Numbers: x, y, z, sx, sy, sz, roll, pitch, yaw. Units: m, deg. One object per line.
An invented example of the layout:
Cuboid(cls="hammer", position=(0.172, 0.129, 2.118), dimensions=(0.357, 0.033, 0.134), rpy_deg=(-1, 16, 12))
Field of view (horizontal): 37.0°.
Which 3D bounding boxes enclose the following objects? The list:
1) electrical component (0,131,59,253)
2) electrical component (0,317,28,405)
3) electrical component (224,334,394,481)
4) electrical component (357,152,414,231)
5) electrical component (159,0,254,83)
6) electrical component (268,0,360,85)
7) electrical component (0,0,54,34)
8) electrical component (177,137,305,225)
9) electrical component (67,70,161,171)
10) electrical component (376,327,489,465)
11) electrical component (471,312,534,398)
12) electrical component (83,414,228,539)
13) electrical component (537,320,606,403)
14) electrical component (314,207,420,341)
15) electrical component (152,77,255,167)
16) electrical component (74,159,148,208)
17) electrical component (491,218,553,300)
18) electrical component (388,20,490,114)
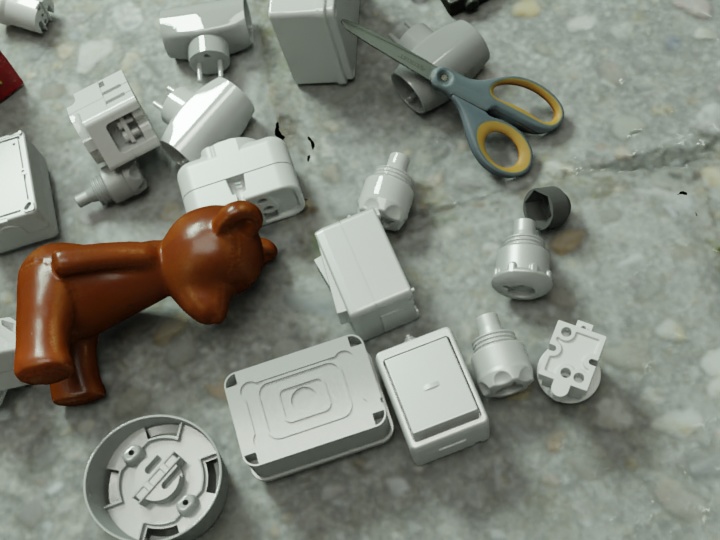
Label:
Cuboid(cls="electrical component", position=(-0.301, -0.069, 0.921), dimensions=(0.062, 0.061, 0.096), rpy_deg=(-17, 67, 1))
Cuboid(cls="electrical component", position=(-0.298, 0.084, 0.859), dimensions=(0.047, 0.066, 0.076), rpy_deg=(29, 103, 18))
Cuboid(cls="electrical component", position=(-0.038, 0.106, 0.817), dimensions=(0.113, 0.057, 0.078), rpy_deg=(-18, 66, -1))
Cuboid(cls="electrical component", position=(0.024, -0.067, 0.889), dimensions=(0.043, 0.043, 0.062), rpy_deg=(14, 68, 13))
Cuboid(cls="electrical component", position=(-0.136, -0.203, 0.966), dimensions=(0.077, 0.043, 0.079), rpy_deg=(-8, 67, 4))
Cuboid(cls="electrical component", position=(-0.038, -0.233, 0.931), dimensions=(0.056, 0.108, 0.108), rpy_deg=(-1, 67, 10))
Cuboid(cls="electrical component", position=(-0.317, -0.245, 1.010), dimensions=(0.046, 0.040, 0.040), rpy_deg=(20, 71, 8))
Cuboid(cls="electrical component", position=(-0.101, -0.071, 0.900), dimensions=(0.095, 0.053, 0.059), rpy_deg=(-18, 66, -1))
Cuboid(cls="electrical component", position=(-0.213, -0.127, 0.920), dimensions=(0.056, 0.050, 0.089), rpy_deg=(-28, 31, -5))
Cuboid(cls="electrical component", position=(0.052, 0.088, 0.810), dimensions=(0.062, 0.061, 0.096), rpy_deg=(-21, 66, -2))
Cuboid(cls="electrical component", position=(0.105, 0.064, 0.824), dimensions=(0.043, 0.043, 0.062), rpy_deg=(-15, 65, 1))
Cuboid(cls="electrical component", position=(-0.149, 0.159, 0.804), dimensions=(0.099, 0.064, 0.099), rpy_deg=(-2, 67, 6))
Cuboid(cls="electrical component", position=(0.158, 0.072, 0.806), dimensions=(0.048, 0.055, 0.066), rpy_deg=(19, 71, 15))
Cuboid(cls="electrical component", position=(0.000, 0.000, 0.854), dimensions=(0.061, 0.061, 0.096), rpy_deg=(-23, 66, -2))
Cuboid(cls="electrical component", position=(-0.146, -0.134, 0.939), dimensions=(0.079, 0.043, 0.077), rpy_deg=(34, 75, 20))
Cuboid(cls="electrical component", position=(-0.216, -0.072, 0.926), dimensions=(0.061, 0.035, 0.035), rpy_deg=(-27, 67, -1))
Cuboid(cls="electrical component", position=(0.129, -0.010, 0.851), dimensions=(0.048, 0.048, 0.062), rpy_deg=(3, 63, 8))
Cuboid(cls="electrical component", position=(0.058, -0.187, 0.934), dimensions=(0.077, 0.044, 0.079), rpy_deg=(-40, 68, -10))
